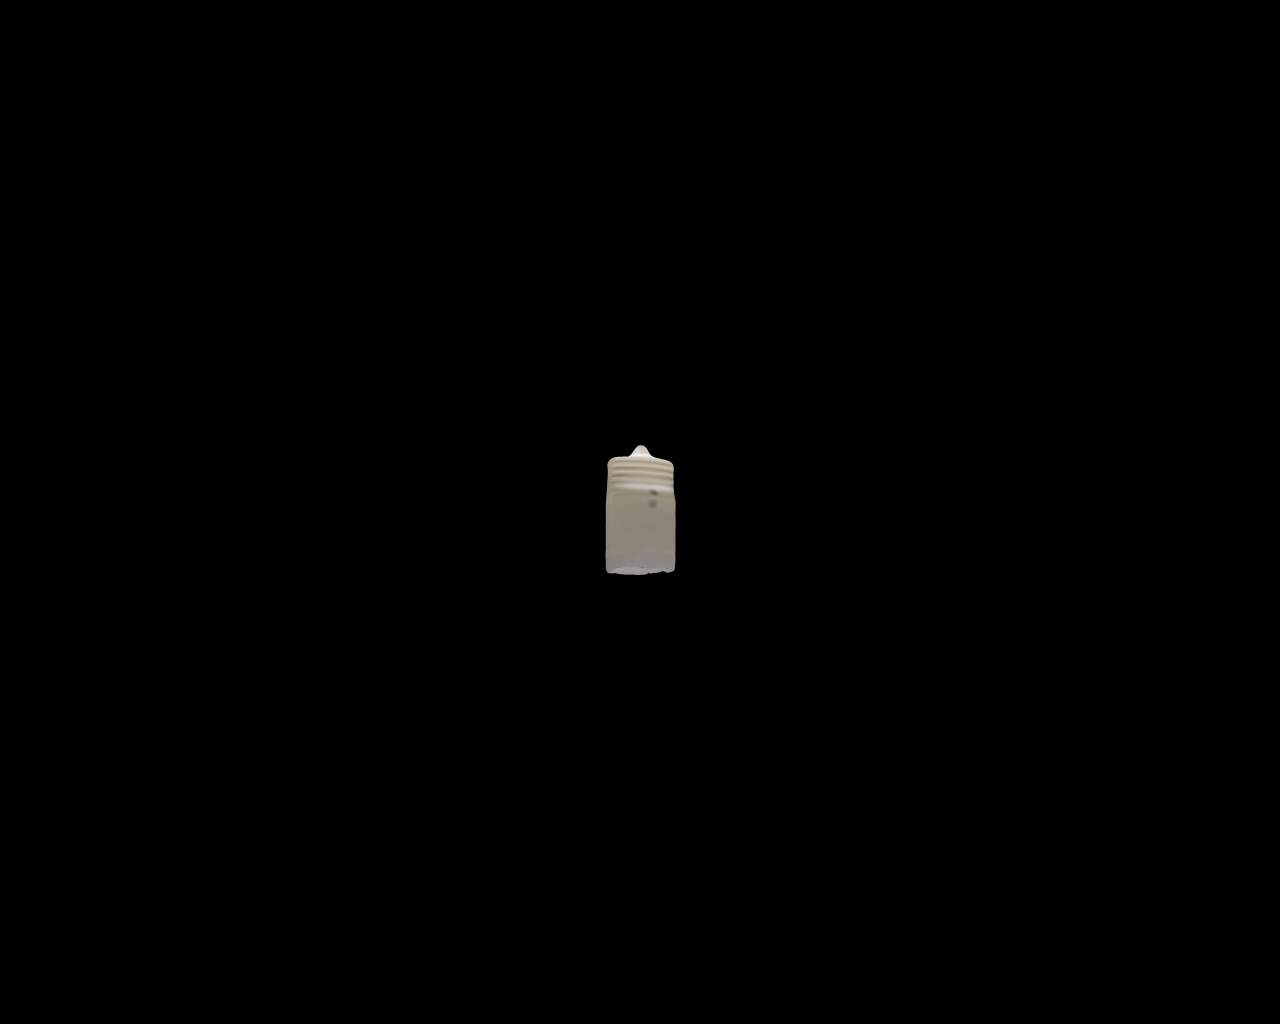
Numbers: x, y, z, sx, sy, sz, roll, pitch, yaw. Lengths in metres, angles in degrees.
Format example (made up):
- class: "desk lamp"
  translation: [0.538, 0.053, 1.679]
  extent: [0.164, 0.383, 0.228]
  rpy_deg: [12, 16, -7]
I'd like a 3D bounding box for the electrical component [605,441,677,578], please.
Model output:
- class: "electrical component"
  translation: [0.001, -0.003, 0.650]
  extent: [0.043, 0.081, 0.043]
  rpy_deg: [0, -9, 0]
